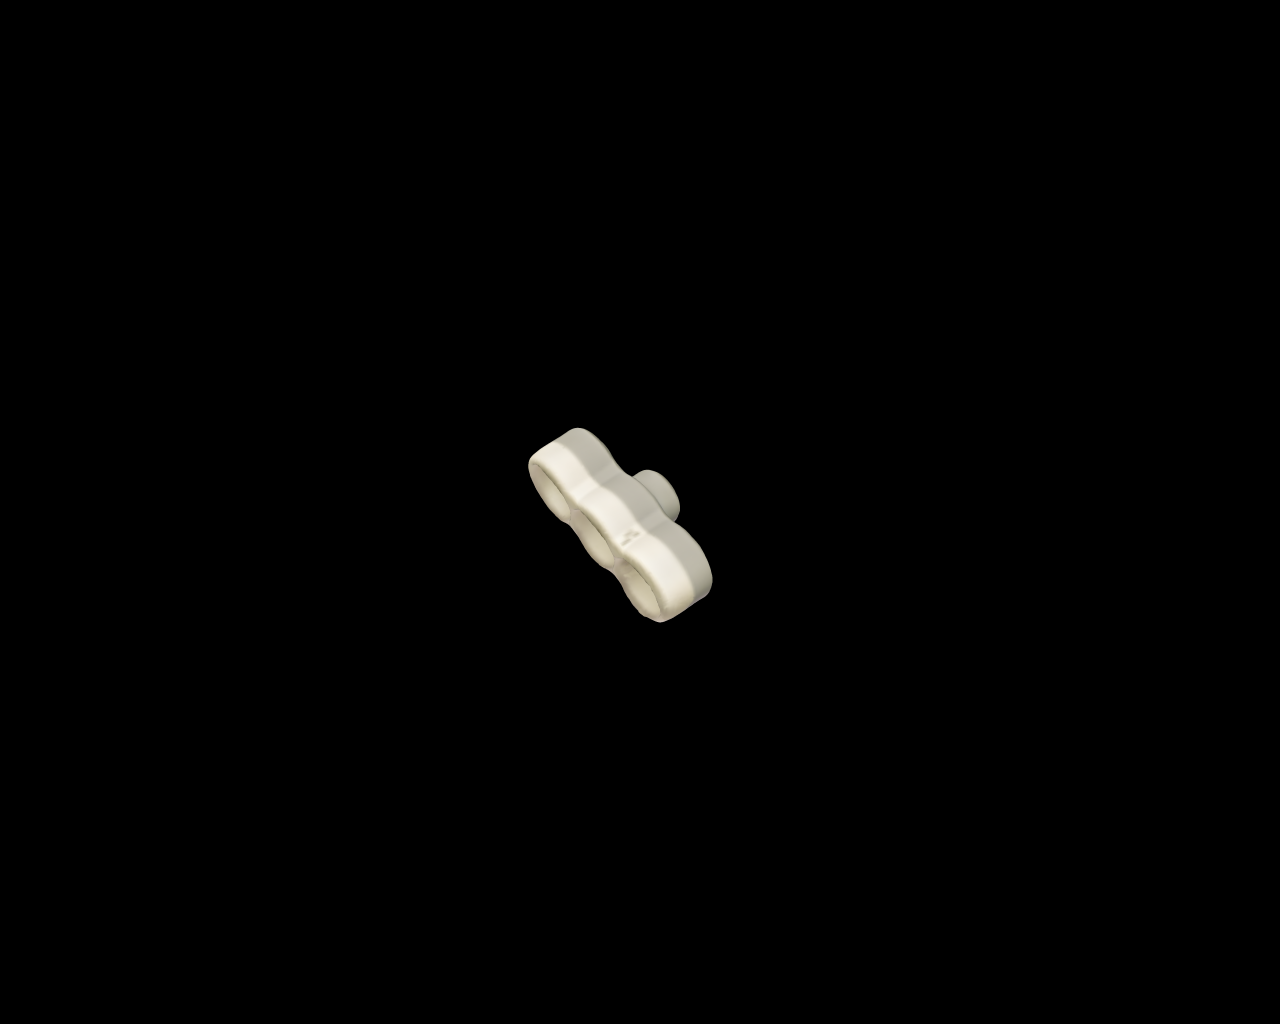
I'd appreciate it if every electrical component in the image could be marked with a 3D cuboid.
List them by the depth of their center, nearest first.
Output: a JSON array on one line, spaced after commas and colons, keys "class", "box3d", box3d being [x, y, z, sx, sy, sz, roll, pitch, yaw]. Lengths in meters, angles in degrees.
[{"class": "electrical component", "box3d": [0.001, -0.003, 0.650, 0.074, 0.138, 0.052, -33, -28, -20]}]
